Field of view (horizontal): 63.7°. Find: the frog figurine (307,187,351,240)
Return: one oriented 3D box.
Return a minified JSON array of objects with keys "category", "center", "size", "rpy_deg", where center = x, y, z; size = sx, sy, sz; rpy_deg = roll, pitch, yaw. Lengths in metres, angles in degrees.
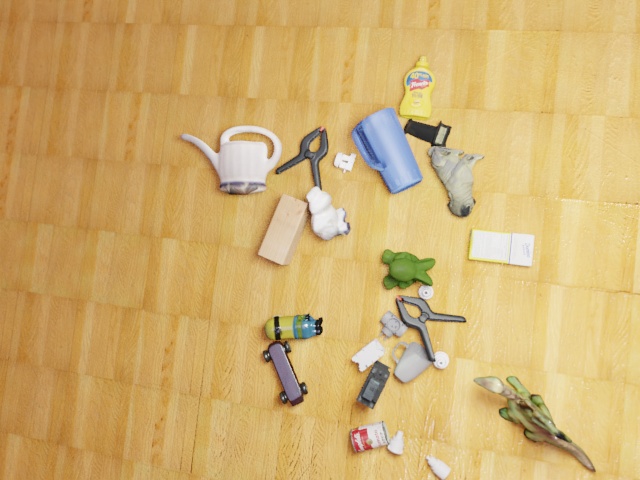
[{"category":"frog figurine","center":[0.005,-0.079,1.566],"size":[0.121,0.157,0.141],"rpy_deg":[-25,44,39]}]

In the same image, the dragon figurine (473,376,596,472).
[{"category":"dragon figurine","center":[0.586,0.489,1.362],"size":[0.413,0.241,0.122],"rpy_deg":[37,91,14]}]

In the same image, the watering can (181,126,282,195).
[{"category":"watering can","center":[-0.290,-0.257,1.673],"size":[0.347,0.104,0.225],"rpy_deg":[0,87,12]}]
